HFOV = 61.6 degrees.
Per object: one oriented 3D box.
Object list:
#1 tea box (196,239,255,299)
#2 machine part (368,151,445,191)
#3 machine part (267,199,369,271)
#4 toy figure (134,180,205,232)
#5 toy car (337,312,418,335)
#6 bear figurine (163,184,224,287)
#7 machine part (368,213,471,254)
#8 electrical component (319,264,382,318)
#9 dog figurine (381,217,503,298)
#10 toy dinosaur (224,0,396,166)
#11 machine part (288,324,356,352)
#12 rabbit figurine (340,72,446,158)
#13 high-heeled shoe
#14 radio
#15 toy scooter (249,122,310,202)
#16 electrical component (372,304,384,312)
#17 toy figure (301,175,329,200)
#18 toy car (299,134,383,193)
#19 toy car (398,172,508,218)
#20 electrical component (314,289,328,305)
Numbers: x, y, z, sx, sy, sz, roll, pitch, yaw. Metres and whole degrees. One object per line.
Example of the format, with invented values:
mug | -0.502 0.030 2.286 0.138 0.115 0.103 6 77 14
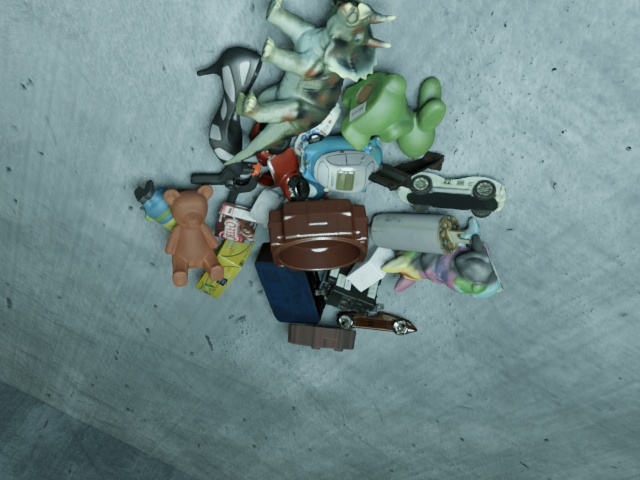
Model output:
tea box | -0.238 0.061 1.339 0.068 0.098 0.169 33 134 -12
machine part | 0.161 -0.125 0.973 0.084 0.139 0.039 29 136 55
machine part | -0.002 -0.003 1.114 0.201 0.087 0.201 -4 159 -1
toy figure | -0.345 -0.061 1.245 0.082 0.089 0.180 -9 149 33
toy car | 0.141 0.205 1.340 0.202 0.053 0.089 2 171 19
bear figurine | -0.276 -0.014 1.176 0.120 0.132 0.195 -7 130 -21
machine part | 0.187 -0.015 1.065 0.243 0.079 0.079 7 139 47
electrical component | 0.069 0.105 1.242 0.134 0.115 0.058 22 133 0
dog figurine | 0.239 0.060 1.091 0.219 0.192 0.108 -24 128 20
toy dinosaur | -0.026 -0.255 0.898 0.192 0.131 0.404 13 142 -18
machine part | 0.004 0.252 1.395 0.179 0.056 0.179 6 172 1
rabbit figurine | 0.141 -0.213 0.923 0.170 0.121 0.159 29 133 -34
high-heeled shoe | -0.142 -0.235 1.012 0.145 0.086 0.248 0 127 24
radio | -0.068 0.113 1.340 0.131 0.073 0.229 2 135 19
toy scooter | -0.095 -0.157 1.074 0.135 0.075 0.183 6 123 57
electrical component | 0.115 0.165 1.320 0.094 0.021 0.063 1 174 -7
toy figure | -0.012 -0.098 1.119 0.064 0.058 0.154 52 154 38
toy car | 0.045 -0.138 0.995 0.162 0.103 0.109 -1 129 -11
toy car | 0.249 -0.088 1.016 0.202 0.056 0.073 6 151 15
electrical component | 0.046 0.133 1.299 0.078 0.045 0.102 -8 174 44
